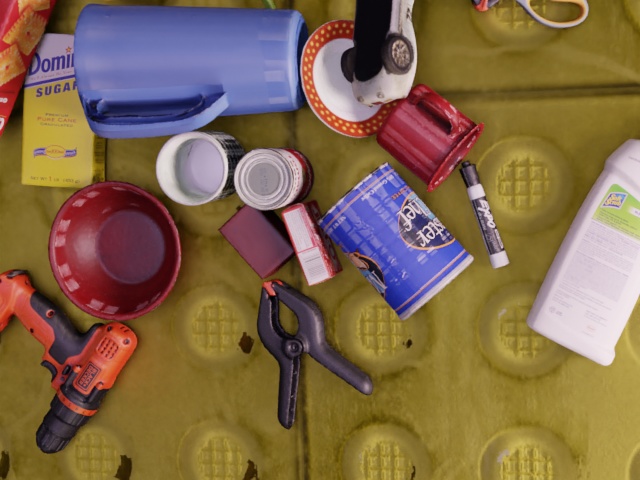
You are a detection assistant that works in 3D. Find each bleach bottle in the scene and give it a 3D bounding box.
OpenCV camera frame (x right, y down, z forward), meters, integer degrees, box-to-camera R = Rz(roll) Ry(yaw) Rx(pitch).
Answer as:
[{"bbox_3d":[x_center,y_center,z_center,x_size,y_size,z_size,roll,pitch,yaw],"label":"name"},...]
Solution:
[{"bbox_3d":[0.315,-0.002,1.118,0.102,0.068,0.251,27,98,8],"label":"bleach bottle"}]

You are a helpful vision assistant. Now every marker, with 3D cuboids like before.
[{"bbox_3d":[0.178,-0.029,1.166,0.020,0.020,0.121,-19,91,13],"label":"marker"}]

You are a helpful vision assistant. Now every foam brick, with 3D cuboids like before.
[{"bbox_3d":[-0.065,-0.002,1.205,0.051,0.053,0.078,-43,85,12],"label":"foam brick"}]

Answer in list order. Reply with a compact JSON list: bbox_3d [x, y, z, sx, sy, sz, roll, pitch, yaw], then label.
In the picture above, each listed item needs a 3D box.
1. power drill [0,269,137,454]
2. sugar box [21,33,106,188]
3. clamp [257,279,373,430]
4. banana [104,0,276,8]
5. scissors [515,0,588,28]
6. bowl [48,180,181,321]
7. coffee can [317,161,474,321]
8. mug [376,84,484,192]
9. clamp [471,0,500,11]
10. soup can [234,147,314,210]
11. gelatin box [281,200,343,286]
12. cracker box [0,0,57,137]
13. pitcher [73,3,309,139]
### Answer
[{"bbox_3d":[-0.334,0.139,1.276,0.187,0.057,0.184,36,98,4],"label":"power drill"},{"bbox_3d":[-0.297,-0.150,1.244,0.093,0.048,0.176,3,97,12],"label":"sugar box"},{"bbox_3d":[-0.013,0.121,1.212,0.120,0.039,0.171,-17,91,12],"label":"clamp"},{"bbox_3d":[-0.143,-0.291,1.168,0.197,0.037,0.069,3,98,-8],"label":"banana"},{"bbox_3d":[0.192,-0.280,1.104,0.201,0.016,0.096,17,100,-12],"label":"scissors"},{"bbox_3d":[-0.230,0.011,1.240,0.162,0.055,0.162,1,96,12],"label":"bowl"},{"bbox_3d":[0.081,0.001,1.147,0.103,0.102,0.140,-42,86,13],"label":"coffee can"},{"bbox_3d":[0.115,-0.116,1.126,0.081,0.117,0.093,40,71,10],"label":"mug"},{"bbox_3d":[0.189,-0.349,1.120,0.164,0.036,0.210,22,102,0],"label":"clamp"},{"bbox_3d":[-0.050,-0.068,1.169,0.068,0.102,0.068,1,95,12],"label":"soup can"},{"bbox_3d":[-0.008,0.001,1.182,0.030,0.073,0.089,-20,90,13],"label":"gelatin box"},{"bbox_3d":[-0.403,-0.245,1.223,0.164,0.072,0.214,31,101,26],"label":"cracker box"},{"bbox_3d":[-0.138,-0.185,1.161,0.243,0.145,0.149,0,95,9],"label":"pitcher"}]
